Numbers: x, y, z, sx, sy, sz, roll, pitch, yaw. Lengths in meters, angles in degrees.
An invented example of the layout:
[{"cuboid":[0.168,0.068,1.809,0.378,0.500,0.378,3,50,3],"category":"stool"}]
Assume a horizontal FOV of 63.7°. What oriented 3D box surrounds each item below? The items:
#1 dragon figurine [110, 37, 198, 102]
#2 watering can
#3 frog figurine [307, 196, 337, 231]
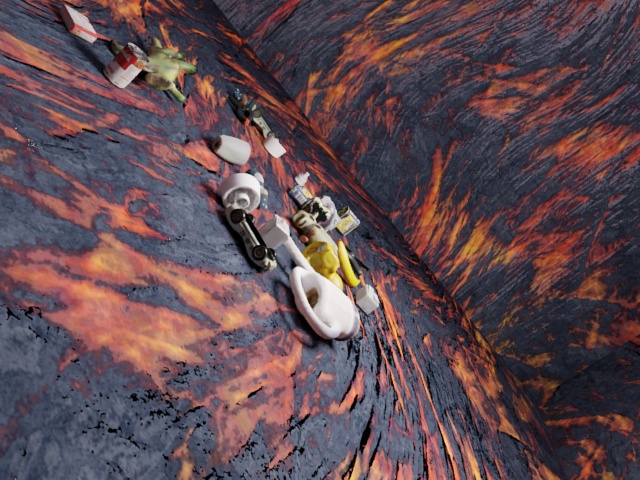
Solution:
[{"cuboid":[-0.521,-0.555,1.568,0.242,0.121,0.417,13,30,-53],"category":"dragon figurine"},{"cuboid":[-0.005,0.136,1.368,0.221,0.103,0.355,41,18,-35],"category":"watering can"},{"cuboid":[0.006,-0.096,1.916,0.123,0.137,0.160,6,4,9],"category":"frog figurine"}]
